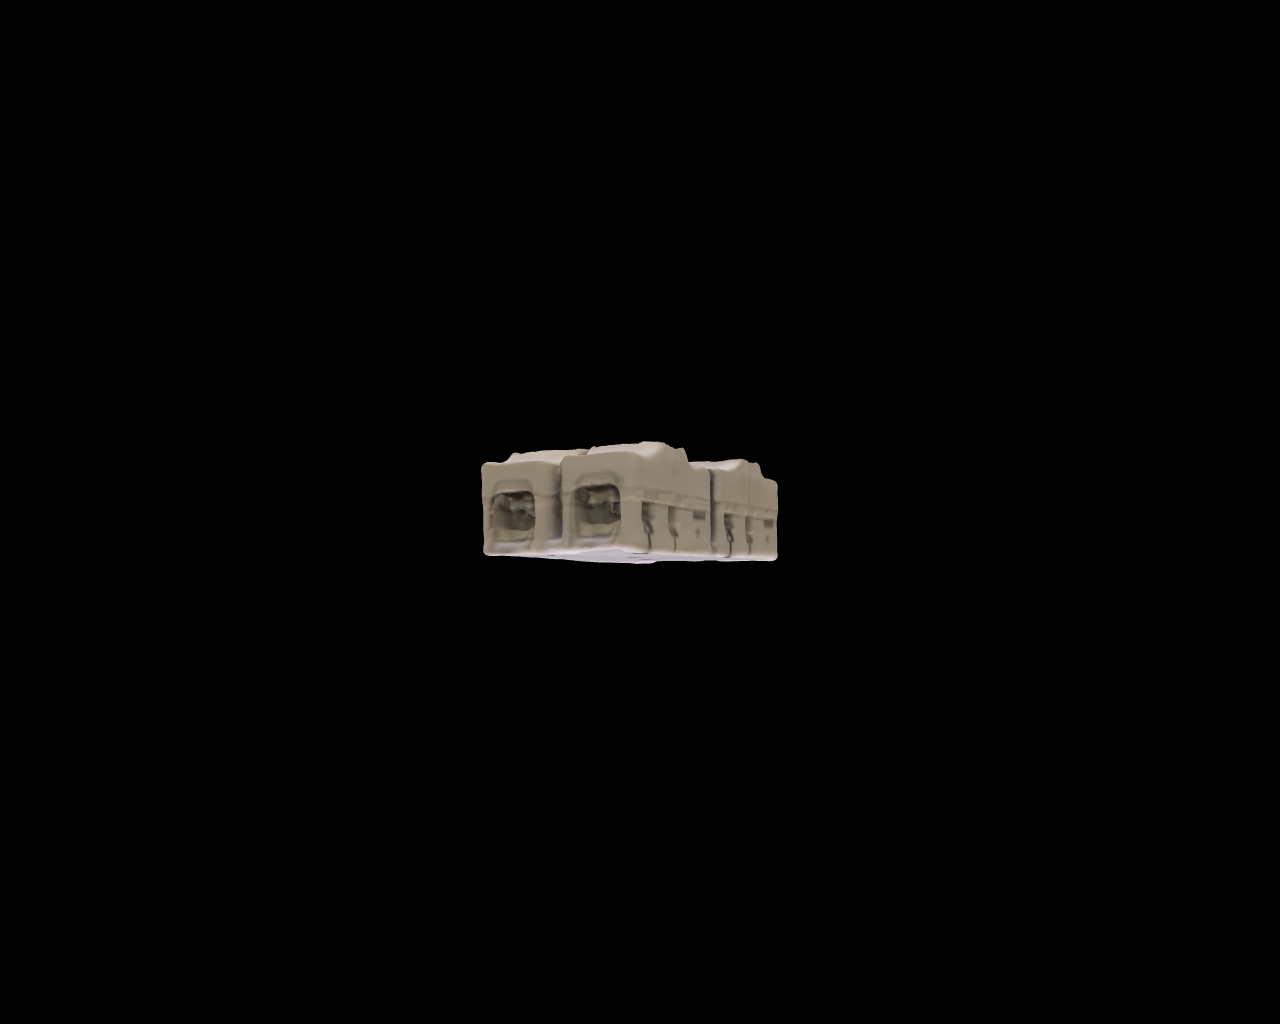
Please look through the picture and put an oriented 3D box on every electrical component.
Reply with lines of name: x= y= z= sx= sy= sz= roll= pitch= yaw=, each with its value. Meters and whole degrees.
electrical component: x=0.001 y=-0.003 z=0.650 sx=0.105 sy=0.060 sz=0.186 roll=-3 pitch=-5 yaw=32
